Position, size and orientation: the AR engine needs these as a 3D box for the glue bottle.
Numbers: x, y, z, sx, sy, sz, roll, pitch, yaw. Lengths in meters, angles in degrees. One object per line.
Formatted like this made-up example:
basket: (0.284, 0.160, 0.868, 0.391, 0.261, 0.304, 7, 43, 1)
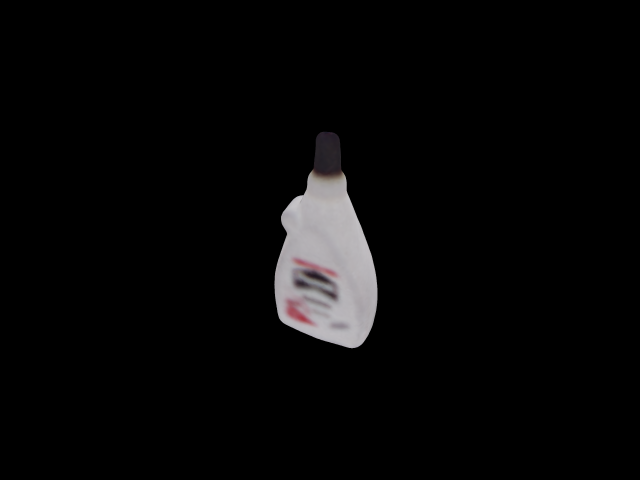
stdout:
glue bottle: (0.004, 0.001, 0.400, 0.078, 0.173, 0.037, 14, 42, 17)
